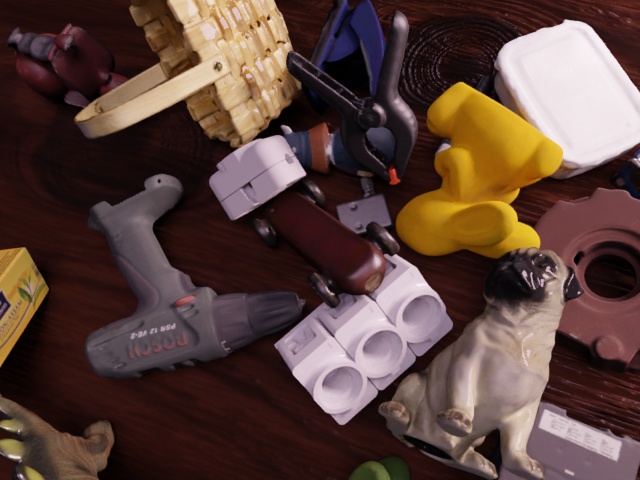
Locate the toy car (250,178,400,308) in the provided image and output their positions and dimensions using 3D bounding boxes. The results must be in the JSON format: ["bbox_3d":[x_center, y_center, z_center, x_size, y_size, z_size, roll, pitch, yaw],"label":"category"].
[{"bbox_3d":[-0.001,-0.002,0.558,0.089,0.053,0.202,-45,38,-7],"label":"toy car"}]

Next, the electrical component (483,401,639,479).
[{"bbox_3d":[0.216,0.225,0.496,0.115,0.058,0.134,23,78,14],"label":"electrical component"}]

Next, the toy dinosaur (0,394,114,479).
[{"bbox_3d":[-0.179,0.284,0.451,0.472,0.198,0.105,38,84,17],"label":"toy dinosaur"}]

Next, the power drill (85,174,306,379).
[{"bbox_3d":[-0.154,0.036,0.588,0.232,0.086,0.207,-24,80,1],"label":"power drill"}]

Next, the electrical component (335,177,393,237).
[{"bbox_3d":[0.047,-0.024,0.607,0.063,0.021,0.094,-13,73,3],"label":"electrical component"}]

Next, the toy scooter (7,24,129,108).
[{"bbox_3d":[-0.303,-0.209,0.642,0.184,0.135,0.075,20,79,13],"label":"toy scooter"}]

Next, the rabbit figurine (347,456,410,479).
[{"bbox_3d":[0.061,0.277,0.472,0.170,0.121,0.159,-11,68,19],"label":"rabbit figurine"}]

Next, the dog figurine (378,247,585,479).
[{"bbox_3d":[0.149,0.107,0.504,0.121,0.172,0.190,39,60,-19],"label":"dog figurine"}]

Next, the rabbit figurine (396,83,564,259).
[{"bbox_3d":[0.158,-0.046,0.556,0.173,0.121,0.162,-47,50,15],"label":"rabbit figurine"}]

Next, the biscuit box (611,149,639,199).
[{"bbox_3d":[0.403,-0.020,0.546,0.063,0.059,0.203,-38,73,-7],"label":"biscuit box"}]

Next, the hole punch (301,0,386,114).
[{"bbox_3d":[0.044,-0.198,0.606,0.092,0.142,0.115,19,90,13],"label":"hole punch"}]

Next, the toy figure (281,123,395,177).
[{"bbox_3d":[0.022,-0.103,0.616,0.155,0.057,0.064,-1,68,11],"label":"toy figure"}]

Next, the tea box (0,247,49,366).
[{"bbox_3d":[-0.369,0.086,0.552,0.098,0.068,0.170,-5,34,6],"label":"tea box"}]

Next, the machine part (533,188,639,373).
[{"bbox_3d":[0.281,0.035,0.522,0.179,0.056,0.179,-10,65,21],"label":"machine part"}]
